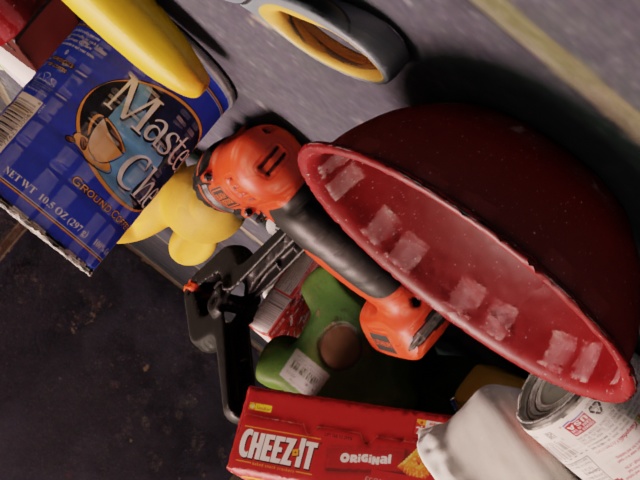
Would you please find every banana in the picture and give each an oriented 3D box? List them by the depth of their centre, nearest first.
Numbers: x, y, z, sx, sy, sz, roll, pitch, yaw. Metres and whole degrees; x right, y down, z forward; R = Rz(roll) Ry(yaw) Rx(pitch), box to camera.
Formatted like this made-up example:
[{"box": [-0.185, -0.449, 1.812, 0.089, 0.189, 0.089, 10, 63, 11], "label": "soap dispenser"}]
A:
[{"box": [-0.128, -0.141, 0.538, 0.197, 0.037, 0.070, 44, -171, -47], "label": "banana"}]

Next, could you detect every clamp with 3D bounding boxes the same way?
[{"box": [-0.071, 0.061, 0.870, 0.036, 0.164, 0.210, 22, 169, -23], "label": "clamp"}]

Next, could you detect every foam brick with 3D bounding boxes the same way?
[{"box": [-0.214, -0.165, 0.735, 0.078, 0.051, 0.053, 36, 170, 12], "label": "foam brick"}]

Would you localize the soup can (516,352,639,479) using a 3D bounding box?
[{"box": [0.160, 0.100, 0.550, 0.102, 0.068, 0.068, 40, 170, -7], "label": "soup can"}]

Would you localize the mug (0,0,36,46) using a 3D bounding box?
[{"box": [-0.232, -0.178, 0.667, 0.081, 0.093, 0.117, 62, -174, -79], "label": "mug"}]

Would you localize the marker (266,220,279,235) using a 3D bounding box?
[{"box": [-0.006, 0.001, 0.842, 0.020, 0.020, 0.121, 44, 169, -33], "label": "marker"}]

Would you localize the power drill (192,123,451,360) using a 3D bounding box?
[{"box": [-0.004, 0.000, 0.717, 0.187, 0.057, 0.185, 40, 170, -11], "label": "power drill"}]

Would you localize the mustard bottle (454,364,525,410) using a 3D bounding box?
[{"box": [0.172, 0.138, 0.715, 0.096, 0.058, 0.192, 43, 170, -19], "label": "mustard bottle"}]

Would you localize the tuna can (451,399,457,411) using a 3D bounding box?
[{"box": [0.137, 0.185, 0.984, 0.034, 0.086, 0.086, 31, 168, 48], "label": "tuna can"}]

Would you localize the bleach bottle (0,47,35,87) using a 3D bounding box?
[{"box": [-0.216, -0.142, 0.822, 0.251, 0.068, 0.102, 35, 169, 30], "label": "bleach bottle"}]

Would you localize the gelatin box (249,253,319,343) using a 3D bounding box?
[{"box": [-0.011, 0.057, 0.915, 0.030, 0.089, 0.073, 26, 165, 40], "label": "gelatin box"}]

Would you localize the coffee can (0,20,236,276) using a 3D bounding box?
[{"box": [-0.133, -0.064, 0.641, 0.103, 0.140, 0.103, 37, 170, 7], "label": "coffee can"}]

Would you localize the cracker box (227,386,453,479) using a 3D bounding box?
[{"box": [0.054, 0.183, 0.791, 0.164, 0.072, 0.213, 3, 156, 29], "label": "cracker box"}]

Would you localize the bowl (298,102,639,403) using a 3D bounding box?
[{"box": [0.070, -0.005, 0.427, 0.162, 0.055, 0.162, 37, 170, 7], "label": "bowl"}]

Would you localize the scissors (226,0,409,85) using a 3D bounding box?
[{"box": [-0.048, -0.120, 0.441, 0.202, 0.016, 0.096, 32, 168, 30], "label": "scissors"}]
